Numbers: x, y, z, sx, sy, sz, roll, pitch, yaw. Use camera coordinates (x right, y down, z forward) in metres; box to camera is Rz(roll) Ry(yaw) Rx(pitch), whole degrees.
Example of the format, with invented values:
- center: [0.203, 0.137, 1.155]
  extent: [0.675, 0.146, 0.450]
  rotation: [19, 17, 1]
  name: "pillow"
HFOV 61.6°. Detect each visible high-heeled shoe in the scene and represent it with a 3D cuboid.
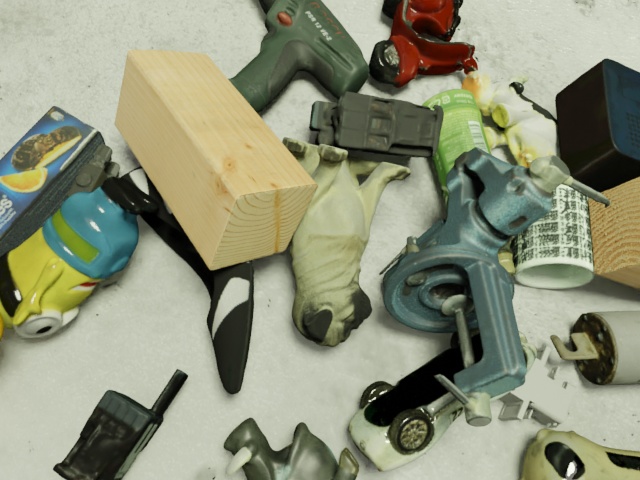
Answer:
- center: [-0.139, 0.027, 0.535]
  extent: [0.145, 0.086, 0.249]
  rotation: [0, 63, -6]
  name: "high-heeled shoe"

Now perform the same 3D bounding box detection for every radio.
- center: [0.386, -0.112, 0.625]
  extent: [0.229, 0.073, 0.131]
  rotation: [12, 65, -22]
  name: "radio"

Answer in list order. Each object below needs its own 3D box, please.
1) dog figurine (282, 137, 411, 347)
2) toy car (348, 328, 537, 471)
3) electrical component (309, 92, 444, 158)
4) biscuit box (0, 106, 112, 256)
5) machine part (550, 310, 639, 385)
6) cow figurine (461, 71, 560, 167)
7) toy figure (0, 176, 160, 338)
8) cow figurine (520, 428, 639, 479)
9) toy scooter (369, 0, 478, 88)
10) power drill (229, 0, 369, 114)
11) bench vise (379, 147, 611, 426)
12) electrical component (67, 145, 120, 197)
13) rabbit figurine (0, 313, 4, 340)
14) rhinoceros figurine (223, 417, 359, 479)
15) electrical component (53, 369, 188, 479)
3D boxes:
- center: [-0.004, -0.002, 0.567]
  extent: [0.121, 0.172, 0.190]
  rotation: [13, 99, -17]
  name: "dog figurine"
- center: [0.120, 0.144, 0.521]
  extent: [0.202, 0.074, 0.056]
  rotation: [-28, 110, -17]
  name: "toy car"
- center: [0.055, -0.125, 0.593]
  extent: [0.134, 0.115, 0.058]
  rotation: [6, 97, -7]
  name: "electrical component"
- center: [-0.306, -0.040, 0.549]
  extent: [0.059, 0.062, 0.202]
  rotation: [30, 68, 6]
  name: "biscuit box"
- center: [0.363, 0.111, 0.564]
  extent: [0.243, 0.079, 0.079]
  rotation: [0, 69, -8]
  name: "machine part"
- center: [0.246, -0.142, 0.653]
  extent: [0.098, 0.068, 0.167]
  rotation: [-22, 77, -21]
  name: "cow figurine"
- center: [-0.238, 0.014, 0.511]
  extent: [0.180, 0.082, 0.089]
  rotation: [-48, 63, 4]
  name: "toy figure"
- center: [0.291, 0.234, 0.508]
  extent: [0.195, 0.085, 0.127]
  rotation: [18, 74, 1]
  name: "cow figurine"
- center: [0.141, -0.267, 0.686]
  extent: [0.135, 0.075, 0.184]
  rotation: [13, 71, -2]
  name: "toy scooter"
- center: [-0.070, -0.231, 0.650]
  extent: [0.232, 0.086, 0.207]
  rotation: [44, 63, 8]
  name: "power drill"
- center: [0.143, 0.039, 0.478]
  extent: [0.128, 0.224, 0.241]
  rotation: [35, 40, -29]
  name: "bench vise"
- center: [-0.238, -0.049, 0.560]
  extent: [0.021, 0.063, 0.094]
  rotation: [19, 69, 1]
  name: "electrical component"
- center: [-0.340, 0.111, 0.457]
  extent: [0.173, 0.121, 0.163]
  rotation: [-50, 56, 1]
  name: "rabbit figurine"
- center: [-0.008, 0.236, 0.478]
  extent: [0.112, 0.073, 0.190]
  rotation: [-39, 81, -6]
  name: "rhinoceros figurine"
- center: [-0.172, 0.161, 0.481]
  extent: [0.048, 0.074, 0.119]
  rotation: [29, 72, 4]
  name: "electrical component"
